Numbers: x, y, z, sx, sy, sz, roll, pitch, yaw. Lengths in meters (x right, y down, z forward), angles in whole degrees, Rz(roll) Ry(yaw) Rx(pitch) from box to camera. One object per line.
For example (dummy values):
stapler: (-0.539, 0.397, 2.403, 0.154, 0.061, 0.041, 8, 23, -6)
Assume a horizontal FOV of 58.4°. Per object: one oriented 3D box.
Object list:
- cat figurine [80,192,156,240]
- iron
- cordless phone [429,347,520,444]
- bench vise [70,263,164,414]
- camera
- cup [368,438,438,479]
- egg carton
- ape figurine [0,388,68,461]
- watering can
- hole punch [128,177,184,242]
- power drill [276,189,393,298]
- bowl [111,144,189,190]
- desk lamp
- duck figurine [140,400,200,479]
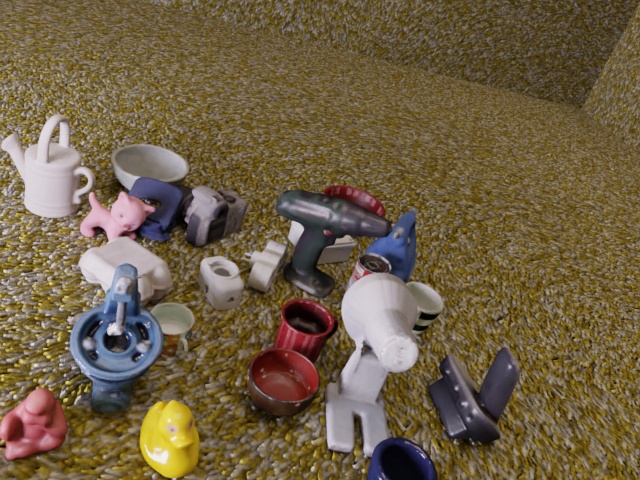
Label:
cat figurine: (-0.383, -0.050, 1.088, 0.127, 0.118, 0.067, 21, 32, 4)
iron: (0.179, -0.005, 1.288, 0.118, 0.141, 0.259, 25, 32, 10)
cordless phone: (0.264, 0.226, 0.938, 0.094, 0.185, 0.147, 4, 35, -22)
bench vise: (-0.291, 0.102, 0.806, 0.122, 0.220, 0.206, -5, 39, -33)
camera: (-0.246, -0.074, 1.212, 0.136, 0.101, 0.143, 32, 34, 21)
cup: (0.097, 0.339, 0.765, 0.091, 0.095, 0.118, 22, 32, 6)
egg carton: (-0.335, 0.056, 0.996, 0.150, 0.069, 0.107, 29, 33, 17)
ape figurine: (-0.351, 0.222, 0.713, 0.078, 0.092, 0.076, 20, 32, 3)
watering can: (-0.519, -0.150, 1.098, 0.173, 0.194, 0.100, 6, 34, -19)
hole punch: (-0.338, -0.063, 1.157, 0.108, 0.091, 0.101, 17, 32, -3)
power drill: (0.010, 0.004, 1.124, 0.229, 0.208, 0.076, 26, 33, 12)
bowl: (-0.379, -0.143, 1.273, 0.167, 0.075, 0.167, 13, 32, -8)
desk lamp: (0.086, 0.184, 0.883, 0.118, 0.213, 0.203, 12, 32, -10)
duck figurine: (-0.195, 0.249, 0.759, 0.078, 0.086, 0.104, -7, 40, -35)
